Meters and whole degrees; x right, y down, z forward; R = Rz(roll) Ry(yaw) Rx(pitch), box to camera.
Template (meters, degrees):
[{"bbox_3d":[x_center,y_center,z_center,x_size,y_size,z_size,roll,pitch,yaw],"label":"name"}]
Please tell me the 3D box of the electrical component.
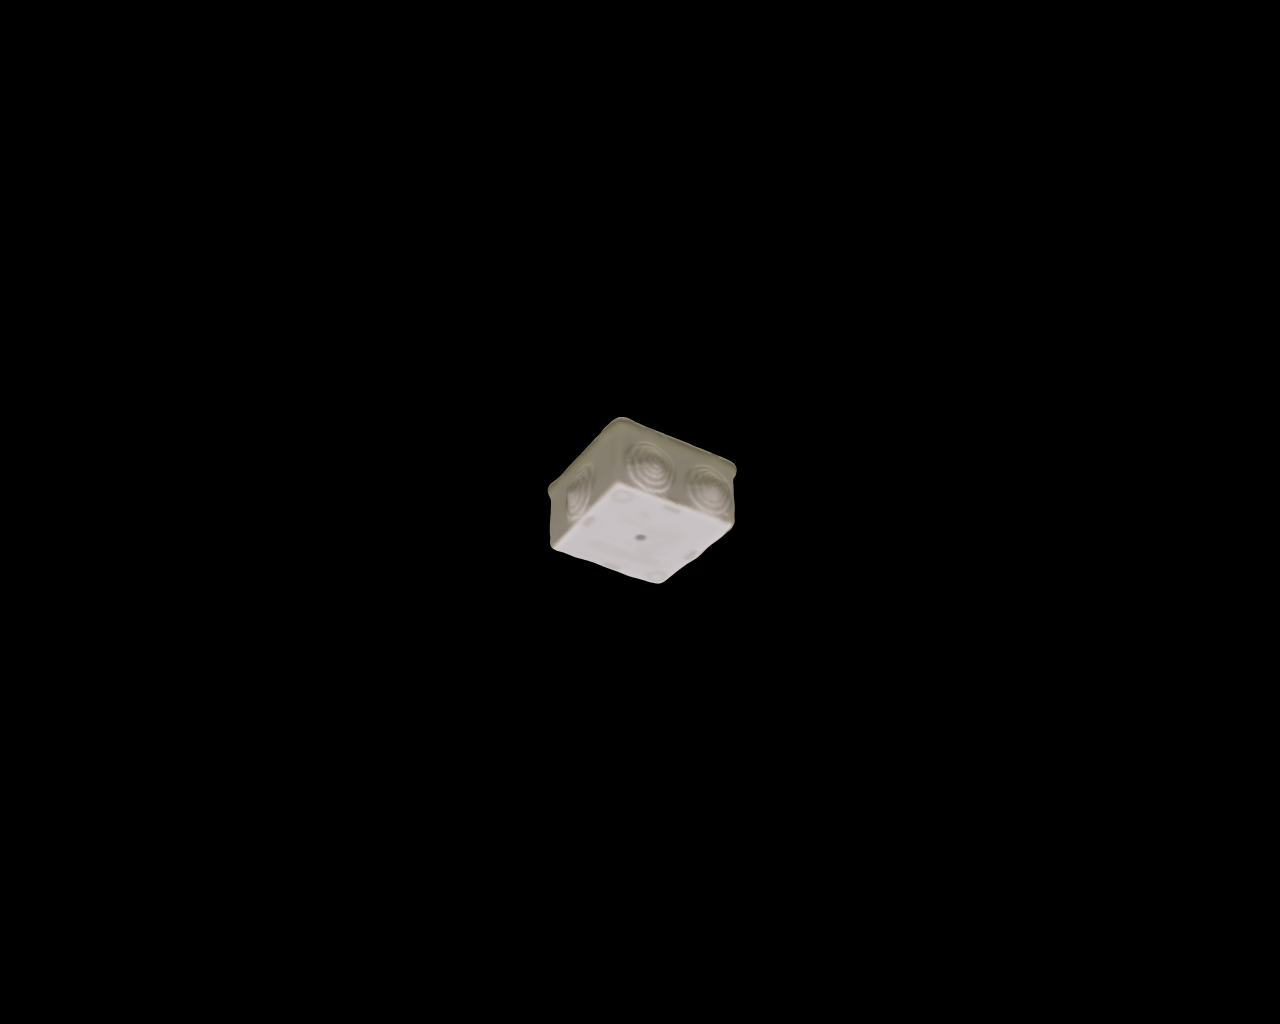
[{"bbox_3d":[0.001,-0.003,0.650,0.100,0.048,0.099,21,-40,-26],"label":"electrical component"}]
